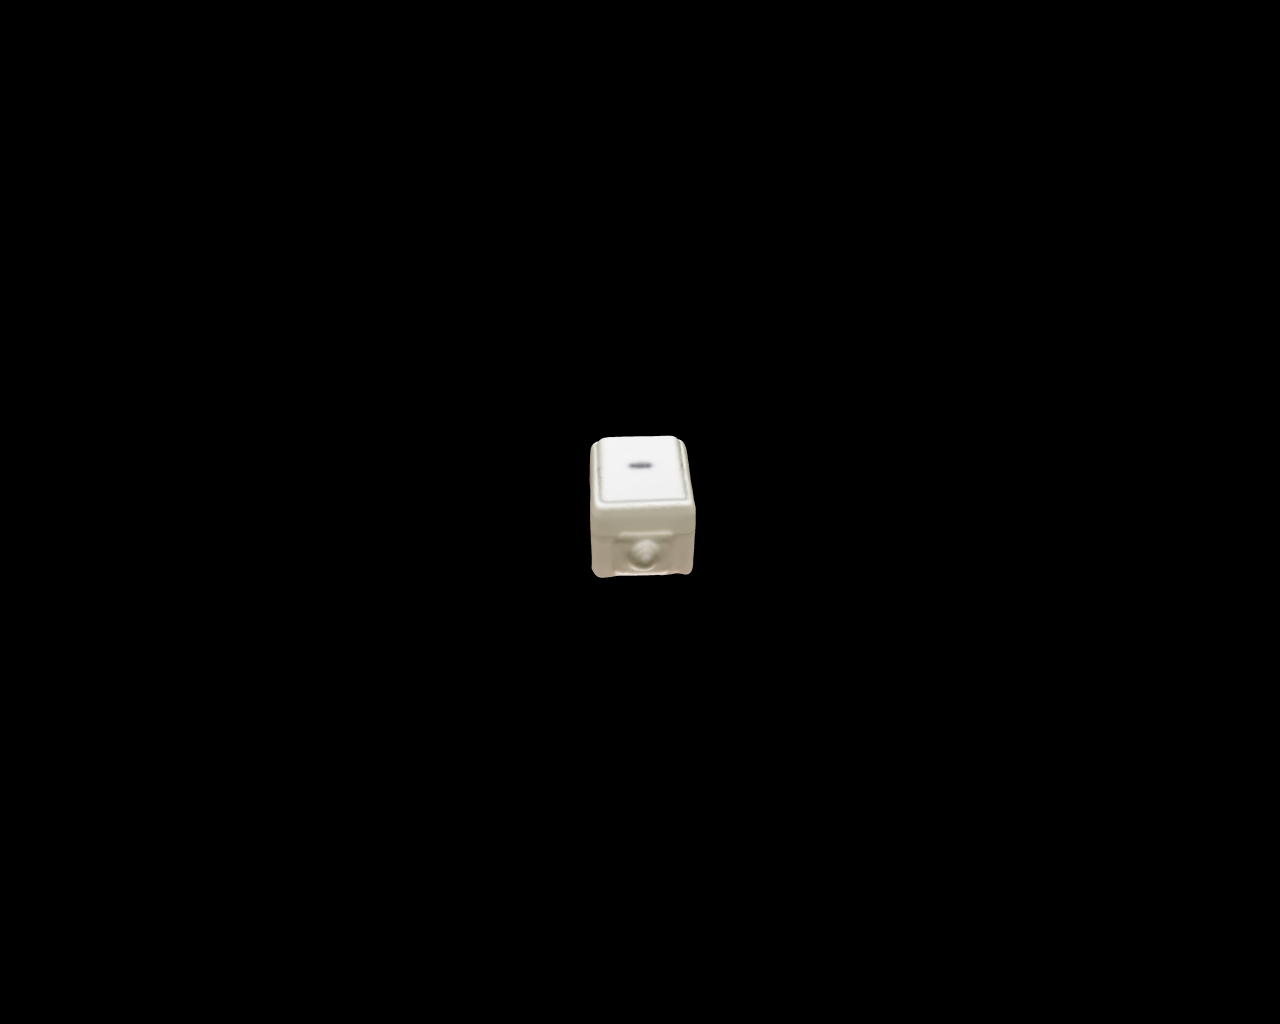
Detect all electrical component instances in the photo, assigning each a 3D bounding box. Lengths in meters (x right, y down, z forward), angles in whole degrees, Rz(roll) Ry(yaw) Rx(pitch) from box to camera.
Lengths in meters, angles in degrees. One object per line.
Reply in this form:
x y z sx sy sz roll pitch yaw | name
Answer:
0.001 -0.003 0.650 0.062 0.061 0.096 -1 35 -2 | electrical component
